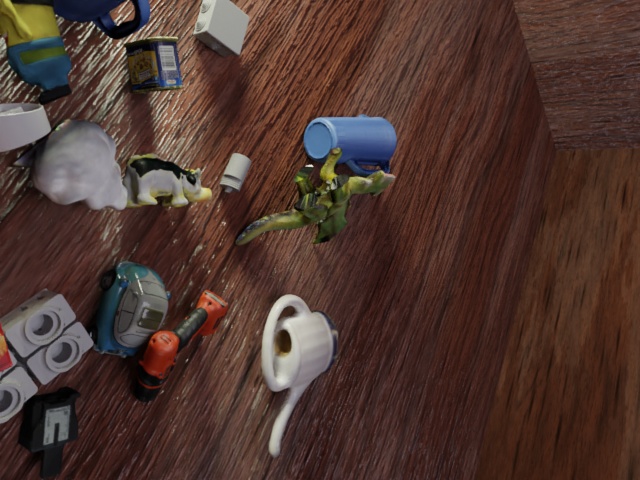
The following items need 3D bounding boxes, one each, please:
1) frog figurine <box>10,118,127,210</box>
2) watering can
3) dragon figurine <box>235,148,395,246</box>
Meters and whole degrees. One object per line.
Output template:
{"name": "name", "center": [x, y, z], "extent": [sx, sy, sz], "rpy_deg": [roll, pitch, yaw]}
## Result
{"name": "frog figurine", "center": [-0.355, -0.101, 0.788], "extent": [0.157, 0.121, 0.141], "rpy_deg": [49, 36, -28]}
{"name": "watering can", "center": [-0.053, 0.296, 1.192], "extent": [0.225, 0.104, 0.347], "rpy_deg": [-1, 92, -52]}
{"name": "dragon figurine", "center": [0.004, -0.061, 1.220], "extent": [0.412, 0.124, 0.237], "rpy_deg": [-35, 144, -8]}
